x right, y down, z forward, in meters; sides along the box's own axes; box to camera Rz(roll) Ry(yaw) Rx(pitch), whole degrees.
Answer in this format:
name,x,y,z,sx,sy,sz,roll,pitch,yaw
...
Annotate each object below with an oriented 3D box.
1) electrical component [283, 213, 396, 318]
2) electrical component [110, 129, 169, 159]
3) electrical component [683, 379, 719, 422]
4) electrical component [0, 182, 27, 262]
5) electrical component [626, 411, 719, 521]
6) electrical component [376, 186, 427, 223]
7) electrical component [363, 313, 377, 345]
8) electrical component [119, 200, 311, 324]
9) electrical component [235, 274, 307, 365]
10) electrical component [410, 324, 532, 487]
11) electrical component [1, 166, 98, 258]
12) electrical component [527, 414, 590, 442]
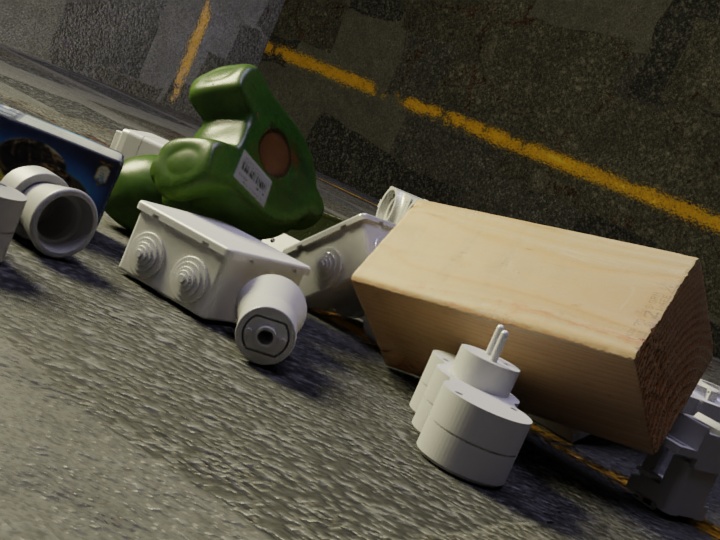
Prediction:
name,x,y,z,sx,sy,sz,roll,pitch,yaw
electrical component,0.000,0.000,0.868,0.100,0.048,0.100,-23,-24,34
electrical component,-0.214,-0.103,1.077,0.061,0.061,0.096,24,6,3
electrical component,0.281,0.124,0.958,0.150,0.061,0.089,20,7,-31
electrical component,-0.231,-0.061,0.608,0.052,0.073,0.138,17,9,-45
electrical component,0.206,0.123,0.686,0.081,0.063,0.042,18,9,-36
electrical component,0.058,-0.027,1.226,0.060,0.105,0.186,21,6,-18
electrical component,0.053,0.043,0.859,0.138,0.052,0.074,17,6,-44
electrical component,-0.096,-0.001,0.707,0.100,0.048,0.100,27,7,32
electrical component,-0.054,0.031,0.632,0.044,0.044,0.065,23,11,-6
electrical component,0.068,0.066,0.617,0.052,0.073,0.138,23,6,-3
electrical component,-0.196,-0.037,0.667,0.055,0.045,0.045,29,8,42
electrical component,0.184,0.067,0.840,0.150,0.061,0.089,-13,30,-39
